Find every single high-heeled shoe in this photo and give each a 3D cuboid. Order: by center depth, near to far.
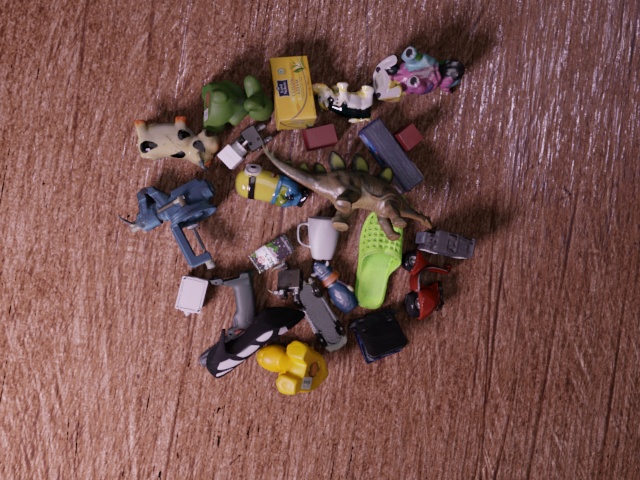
[{"bbox_3d":[-0.148,0.247,1.276,0.249,0.086,0.145,-8,123,-28],"label":"high-heeled shoe"}]

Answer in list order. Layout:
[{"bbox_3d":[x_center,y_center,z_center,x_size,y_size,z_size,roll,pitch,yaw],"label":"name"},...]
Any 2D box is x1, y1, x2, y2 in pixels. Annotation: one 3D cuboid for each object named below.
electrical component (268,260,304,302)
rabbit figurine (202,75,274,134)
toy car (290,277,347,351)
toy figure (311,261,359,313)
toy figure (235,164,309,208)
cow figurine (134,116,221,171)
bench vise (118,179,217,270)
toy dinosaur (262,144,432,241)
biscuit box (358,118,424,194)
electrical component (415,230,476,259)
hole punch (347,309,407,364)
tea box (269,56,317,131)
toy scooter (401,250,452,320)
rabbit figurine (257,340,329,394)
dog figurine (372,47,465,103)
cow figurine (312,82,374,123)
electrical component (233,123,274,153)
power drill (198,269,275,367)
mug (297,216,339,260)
[{"bbox_3d":[-0.084,0.102,1.338,0.078,0.045,0.102,-2,65,24],"label":"electrical component"},{"bbox_3d":[-0.190,-0.339,1.308,0.170,0.159,0.121,-2,80,-25],"label":"rabbit figurine"},{"bbox_3d":[-0.003,0.190,1.370,0.073,0.056,0.201,-32,93,-3],"label":"toy car"},{"bbox_3d":[0.036,0.117,1.377,0.064,0.058,0.154,-37,91,-15],"label":"toy figure"},{"bbox_3d":[-0.121,-0.128,1.340,0.180,0.082,0.089,22,83,-12],"label":"toy figure"},{"bbox_3d":[-0.339,-0.229,1.298,0.195,0.085,0.127,-5,91,-8],"label":"cow figurine"},{"bbox_3d":[-0.331,-0.030,1.279,0.224,0.129,0.240,-27,86,-11],"label":"bench vise"},{"bbox_3d":[0.074,-0.122,1.331,0.471,0.105,0.199,18,49,-14],"label":"toy dinosaur"},{"bbox_3d":[0.184,-0.220,1.407,0.063,0.059,0.202,-38,96,-9],"label":"biscuit box"},{"bbox_3d":[0.321,0.010,1.401,0.134,0.115,0.058,13,85,-12],"label":"electrical component"},{"bbox_3d":[0.152,0.251,1.391,0.142,0.092,0.116,-20,63,-8],"label":"hole punch"},{"bbox_3d":[-0.070,-0.367,1.345,0.098,0.068,0.169,-8,81,-11],"label":"tea box"},{"bbox_3d":[0.288,0.115,1.416,0.135,0.075,0.183,-3,85,-12],"label":"toy scooter"},{"bbox_3d":[-0.071,0.294,1.316,0.162,0.173,0.121,9,88,-55],"label":"rabbit figurine"},{"bbox_3d":[0.267,-0.424,1.410,0.219,0.192,0.108,-9,88,-45],"label":"dog figurine"},{"bbox_3d":[0.055,-0.353,1.384,0.167,0.068,0.098,3,94,-9],"label":"cow figurine"},{"bbox_3d":[-0.169,-0.254,1.360,0.094,0.021,0.063,-30,95,-4],"label":"electrical component"},{"bbox_3d":[-0.209,0.185,1.319,0.232,0.086,0.207,-16,88,-12],"label":"power drill"},{"bbox_3d":[-0.003,-0.004,1.360,0.109,0.081,0.107,-1,97,-15],"label":"mug"}]
